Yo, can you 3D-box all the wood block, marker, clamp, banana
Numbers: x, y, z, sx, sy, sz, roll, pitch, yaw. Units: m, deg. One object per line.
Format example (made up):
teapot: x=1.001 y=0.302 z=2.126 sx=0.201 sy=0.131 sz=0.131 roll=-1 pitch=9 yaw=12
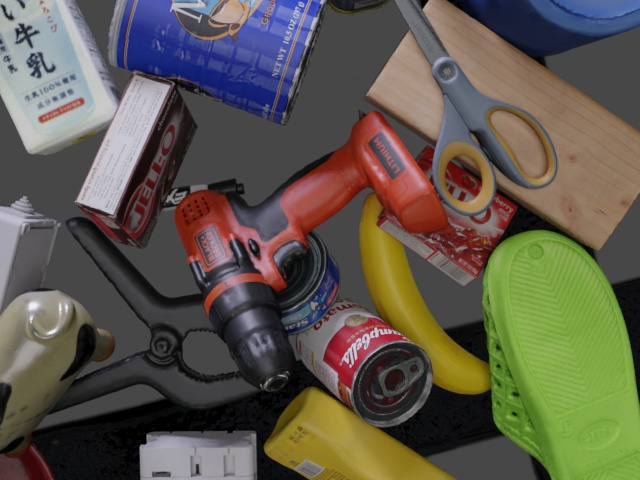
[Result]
wood block: x=0.143 y=-0.089 z=0.813 sx=0.206 sy=0.091 sz=0.090 roll=33 pitch=94 yaw=-2
marker: x=-0.120 y=-0.032 z=0.856 sx=0.121 sy=0.020 sz=0.020 roll=-8 pitch=95 yaw=1
clamp: x=-0.127 y=0.072 z=0.857 sx=0.210 sy=0.036 sz=0.164 roll=7 pitch=96 yaw=3
banana: x=0.080 y=0.056 z=0.856 sx=0.069 sy=0.037 sz=0.198 roll=-41 pitch=98 yaw=-26

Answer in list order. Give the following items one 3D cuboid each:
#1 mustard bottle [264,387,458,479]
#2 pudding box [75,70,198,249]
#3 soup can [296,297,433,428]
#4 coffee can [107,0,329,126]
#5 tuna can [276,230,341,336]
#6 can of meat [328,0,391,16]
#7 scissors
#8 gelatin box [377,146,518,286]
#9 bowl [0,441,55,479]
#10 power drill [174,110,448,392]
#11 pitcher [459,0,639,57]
mustard bottle: x=0.053 y=0.190 z=0.839 sx=0.191 sy=0.096 sz=0.058 roll=33 pitch=58 yaw=-3
pudding box: x=-0.136 y=-0.058 z=0.805 sx=0.039 sy=0.090 sz=0.113 roll=18 pitch=78 yaw=8
soup can: x=0.032 y=0.091 z=0.816 sx=0.068 sy=0.102 sz=0.068 roll=-9 pitch=110 yaw=-24
coffee can: x=-0.075 y=-0.157 z=0.802 sx=0.140 sy=0.103 sz=0.103 roll=19 pitch=95 yaw=-1
tuna can: x=-0.029 y=0.030 z=0.830 sx=0.086 sy=0.033 sz=0.086 roll=-10 pitch=57 yaw=15
can of meat: x=0.024 y=-0.227 z=0.805 sx=0.057 sy=0.084 sz=0.102 roll=-13 pitch=95 yaw=2
scissors: x=0.081 y=-0.100 z=0.758 sx=0.201 sy=0.016 sz=0.096 roll=43 pitch=96 yaw=-3
gelatin box: x=0.099 y=-0.019 z=0.836 sx=0.089 sy=0.030 sz=0.073 roll=35 pitch=67 yaw=-4
bowl: x=-0.283 y=0.209 z=0.861 sx=0.162 sy=0.055 sz=0.162 roll=0 pitch=95 yaw=0
power drill: x=-0.005 y=0.001 z=0.780 sx=0.187 sy=0.057 sz=0.184 roll=-29 pitch=54 yaw=1
pitcher: x=0.156 y=-0.192 z=0.727 sx=0.149 sy=0.243 sz=0.145 roll=-39 pitch=96 yaw=8
